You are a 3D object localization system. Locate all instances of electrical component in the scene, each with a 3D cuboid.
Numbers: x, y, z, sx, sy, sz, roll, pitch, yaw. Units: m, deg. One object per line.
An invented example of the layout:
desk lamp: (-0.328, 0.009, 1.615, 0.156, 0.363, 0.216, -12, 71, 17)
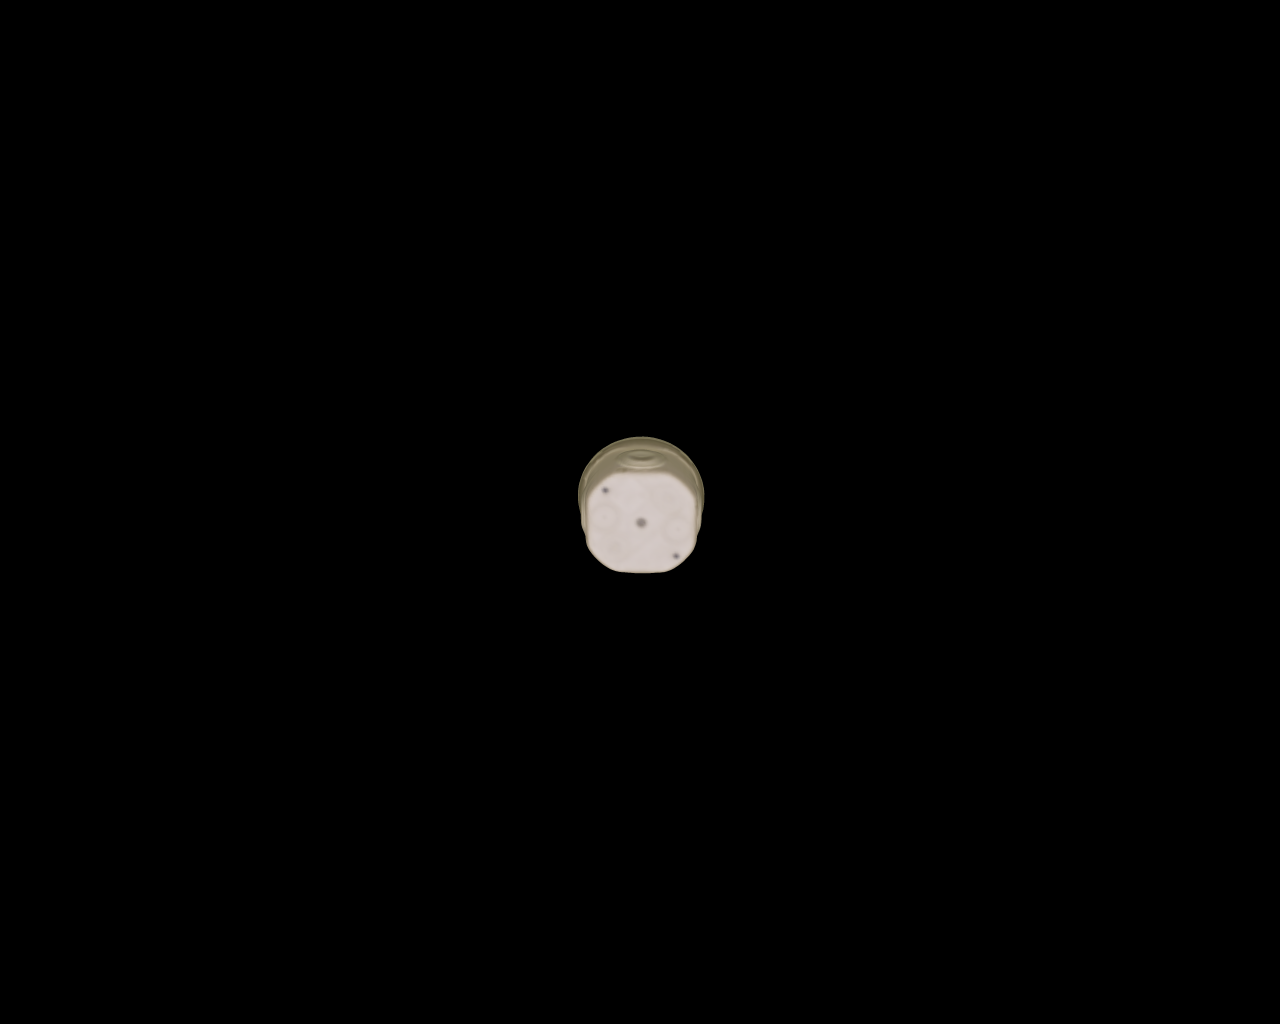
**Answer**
electrical component: (0.001, -0.003, 0.650, 0.080, 0.080, 0.051, 0, 21, 0)
